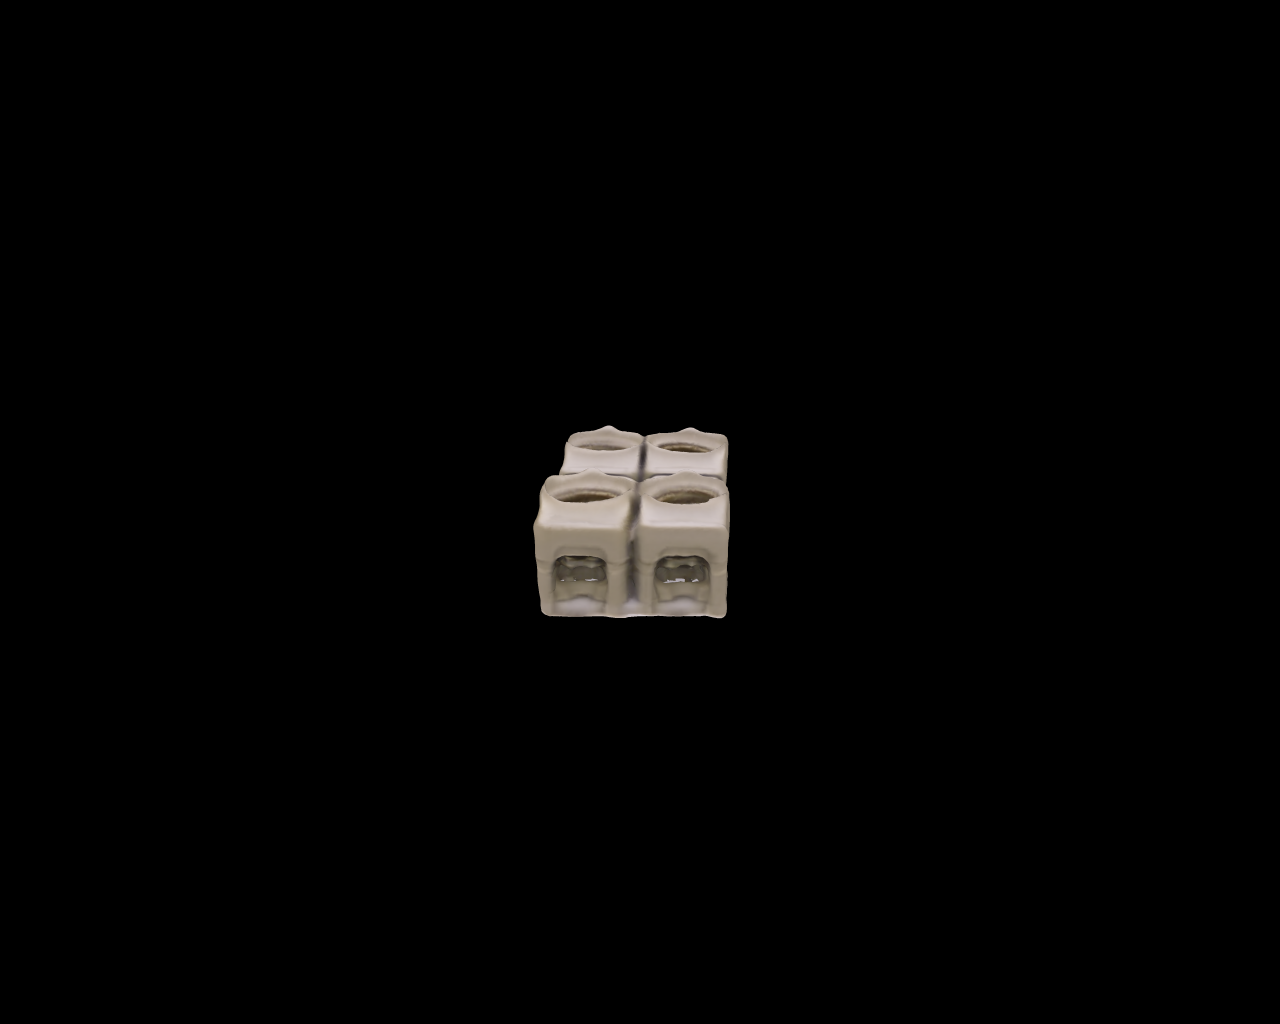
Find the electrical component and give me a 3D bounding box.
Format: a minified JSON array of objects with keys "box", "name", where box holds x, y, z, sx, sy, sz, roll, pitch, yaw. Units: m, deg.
[{"box":[0.001,-0.003,0.650,0.105,0.060,0.186,1,20,3],"name":"electrical component"}]
